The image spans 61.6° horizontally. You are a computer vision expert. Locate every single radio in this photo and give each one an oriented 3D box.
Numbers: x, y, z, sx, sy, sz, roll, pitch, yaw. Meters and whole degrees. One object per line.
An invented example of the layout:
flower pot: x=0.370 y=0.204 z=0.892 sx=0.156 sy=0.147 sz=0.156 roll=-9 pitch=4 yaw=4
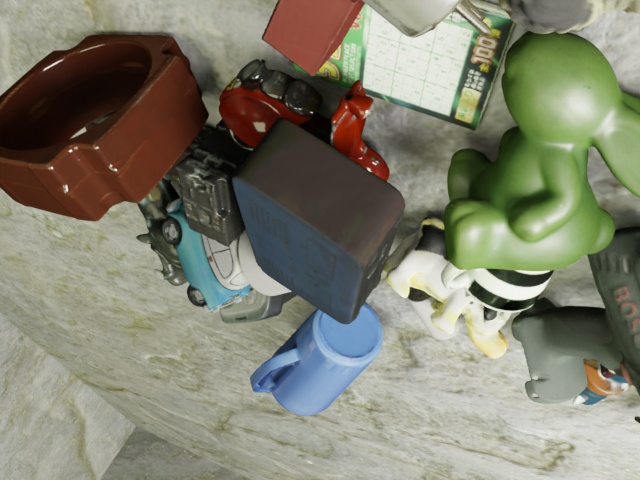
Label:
radio: x=-0.001 y=-0.002 z=0.515 sx=0.131 sy=0.073 sz=0.229 roll=32 pitch=162 yaw=12

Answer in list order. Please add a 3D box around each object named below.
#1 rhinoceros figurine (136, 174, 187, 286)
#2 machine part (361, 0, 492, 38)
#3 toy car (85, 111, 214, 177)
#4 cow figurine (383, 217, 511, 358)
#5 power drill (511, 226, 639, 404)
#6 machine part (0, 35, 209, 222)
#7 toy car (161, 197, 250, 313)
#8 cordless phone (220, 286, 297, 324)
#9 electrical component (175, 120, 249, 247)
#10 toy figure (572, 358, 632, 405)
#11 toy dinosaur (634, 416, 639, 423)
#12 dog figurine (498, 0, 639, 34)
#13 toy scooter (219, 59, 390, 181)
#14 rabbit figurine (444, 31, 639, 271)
rhinoceros figurine: x=-0.222 y=-0.019 z=0.771 sx=0.112 sy=0.073 sz=0.190 roll=6 pitch=123 yaw=34
machine part: x=0.017 y=-0.204 z=0.325 sx=0.243 sy=0.079 sz=0.079 roll=29 pitch=150 yaw=-21
toy car: x=-0.204 y=-0.117 z=0.679 sx=0.202 sy=0.053 sz=0.089 roll=17 pitch=141 yaw=15
cow figurine: x=0.156 y=0.052 z=0.589 sx=0.167 sy=0.068 sz=0.098 roll=38 pitch=103 yaw=-8
power drill: x=0.266 y=0.115 z=0.487 sx=0.086 sy=0.232 sz=0.207 roll=-9 pitch=167 yaw=-7
machine part: x=-0.234 y=-0.121 z=0.558 sx=0.201 sy=0.201 sz=0.087 roll=12 pitch=145 yaw=27
toy car: x=-0.128 y=0.009 z=0.704 sx=0.103 sy=0.109 sz=0.161 roll=-16 pitch=90 yaw=38
cordless phone: x=-0.127 y=0.031 z=0.807 sx=0.147 sy=0.089 sz=0.184 roll=-17 pitch=106 yaw=50
electrical component: x=-0.099 y=-0.063 z=0.608 sx=0.058 sy=0.115 sz=0.134 roll=26 pitch=148 yaw=16
toy figure: x=0.323 y=0.136 z=0.581 sx=0.064 sy=0.058 sz=0.154 roll=13 pitch=145 yaw=-4
toy dinosaur: x=0.423 y=0.194 z=0.454 sx=0.131 sy=0.192 sz=0.404 roll=30 pitch=147 yaw=5
dog figurine: x=0.210 y=-0.138 z=0.290 sx=0.172 sy=0.121 sz=0.191 roll=38 pitch=170 yaw=-28
toy scooter: x=-0.010 y=-0.111 z=0.494 sx=0.184 sy=0.075 sz=0.135 roll=29 pitch=161 yaw=1
rabbit figurine: x=0.171 y=-0.061 z=0.391 sx=0.159 sy=0.121 sz=0.170 roll=13 pitch=130 yaw=19
